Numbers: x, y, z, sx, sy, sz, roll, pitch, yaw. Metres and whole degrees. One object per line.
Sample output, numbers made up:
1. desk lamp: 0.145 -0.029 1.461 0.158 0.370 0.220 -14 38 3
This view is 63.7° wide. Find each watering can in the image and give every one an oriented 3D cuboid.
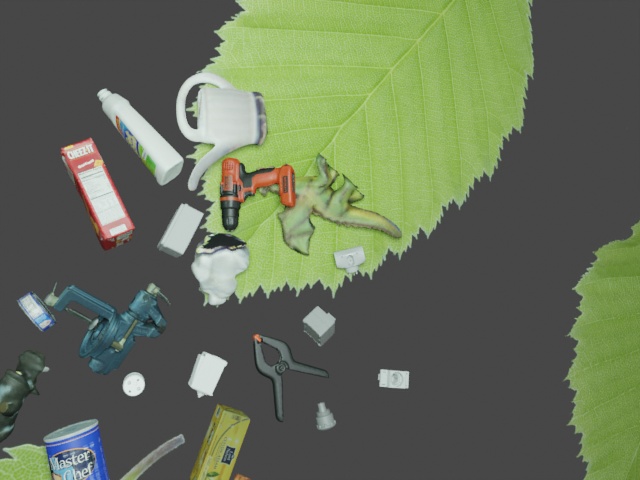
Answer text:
1. watering can: -0.236 -0.270 1.269 0.224 0.102 0.354 0 64 -19

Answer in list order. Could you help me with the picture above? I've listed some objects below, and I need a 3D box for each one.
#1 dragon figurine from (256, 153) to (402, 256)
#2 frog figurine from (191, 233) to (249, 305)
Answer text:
1. dragon figurine: 0.004 -0.068 1.354 0.409 0.122 0.243 43 86 -6
2. frog figurine: -0.236 0.069 1.237 0.138 0.124 0.156 -16 123 -30
